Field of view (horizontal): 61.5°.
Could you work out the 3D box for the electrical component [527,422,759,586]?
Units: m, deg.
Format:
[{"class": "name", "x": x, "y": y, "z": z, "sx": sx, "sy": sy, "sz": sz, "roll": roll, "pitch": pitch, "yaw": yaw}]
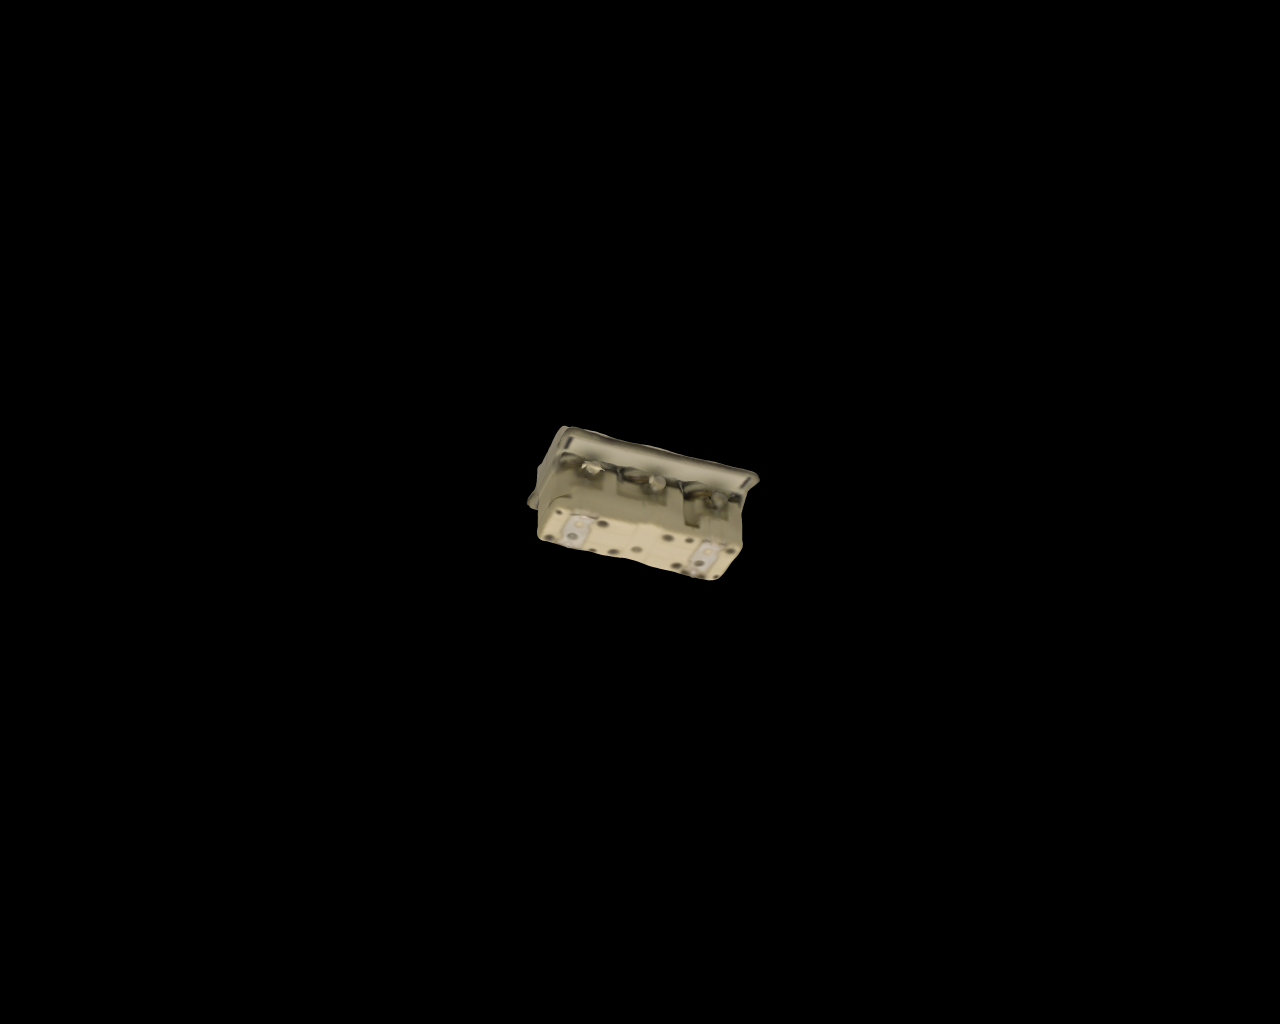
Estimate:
[{"class": "electrical component", "x": 0.001, "y": -0.003, "z": 0.650, "sx": 0.121, "sy": 0.063, "sz": 0.078, "roll": 14, "pitch": -40, "yaw": -17}]
